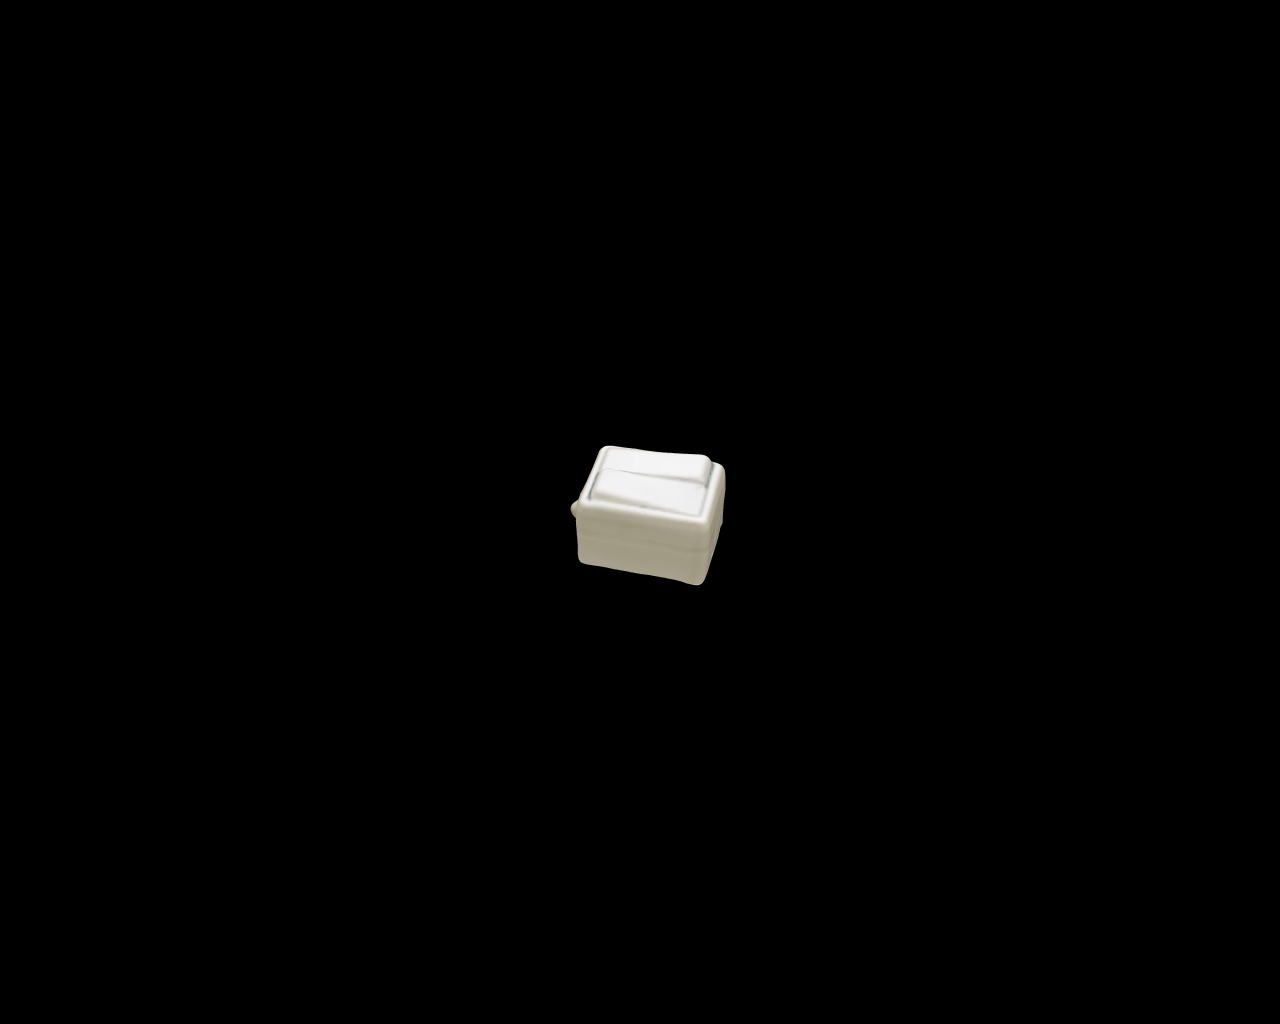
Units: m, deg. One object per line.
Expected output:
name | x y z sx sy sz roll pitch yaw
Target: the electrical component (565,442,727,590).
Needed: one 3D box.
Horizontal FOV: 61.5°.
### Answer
electrical component | 0.001 -0.003 0.650 0.096 0.061 0.062 10 43 11
